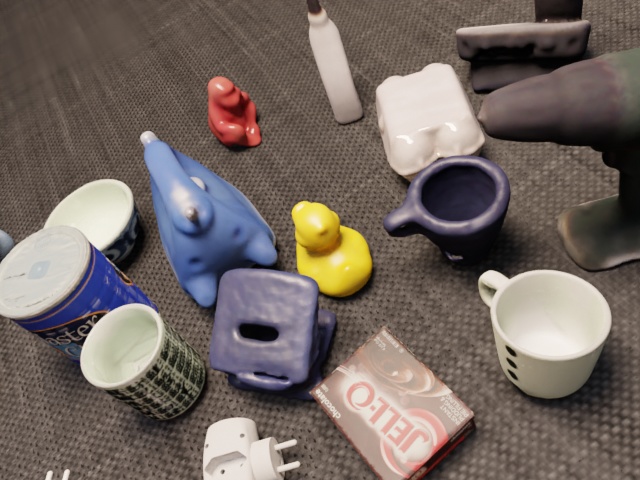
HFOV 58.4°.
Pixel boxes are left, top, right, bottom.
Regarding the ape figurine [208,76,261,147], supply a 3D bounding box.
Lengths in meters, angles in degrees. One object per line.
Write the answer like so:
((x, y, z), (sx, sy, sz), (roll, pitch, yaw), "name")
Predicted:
((-0.119, -0.173, 0.755), (0.076, 0.092, 0.078), (13, 60, 28), "ape figurine")

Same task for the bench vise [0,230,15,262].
((-0.454, 0.030, 0.641), (0.121, 0.220, 0.207), (-17, 51, 7), "bench vise")

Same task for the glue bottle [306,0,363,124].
((0.012, -0.227, 0.696), (0.037, 0.173, 0.078), (-17, 51, 7), "glue bottle")

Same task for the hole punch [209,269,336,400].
((-0.046, 0.088, 0.534), (0.108, 0.091, 0.101), (3, 56, 22), "hole punch")

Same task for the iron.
((-0.154, -0.053, 0.645), (0.119, 0.142, 0.257), (-34, 51, -7), "iron")

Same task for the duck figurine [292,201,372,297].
((0.005, 0.002, 0.583), (0.077, 0.086, 0.104), (-34, 51, -6), "duck figurine")

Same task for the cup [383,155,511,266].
((0.123, -0.013, 0.546), (0.117, 0.095, 0.091), (-22, 50, 3), "cup")

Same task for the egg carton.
((0.121, -0.136, 0.655), (0.107, 0.070, 0.150), (-16, 51, 8), "egg carton")

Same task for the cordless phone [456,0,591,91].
((0.224, -0.263, 0.637), (0.147, 0.185, 0.094), (2, 56, 21), "cordless phone")

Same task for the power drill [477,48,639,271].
((0.249, -0.066, 0.465), (0.229, 0.209, 0.075), (-17, 51, 8), "power drill")
